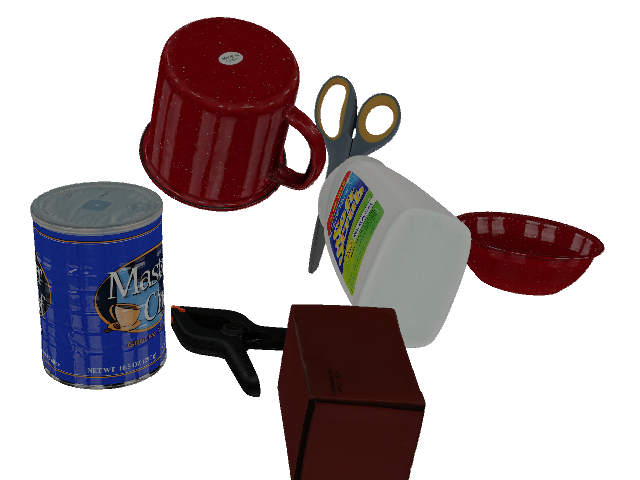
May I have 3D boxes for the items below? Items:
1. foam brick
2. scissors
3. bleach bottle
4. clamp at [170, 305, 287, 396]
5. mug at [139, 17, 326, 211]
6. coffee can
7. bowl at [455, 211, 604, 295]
[{"bbox_3d":[0.012,0.071,0.487,0.053,0.051,0.078,4,28,-9],"label":"foam brick"},{"bbox_3d":[0.034,-0.068,1.063,0.096,0.202,0.016,-2,-12,3],"label":"scissors"},{"bbox_3d":[0.040,-0.006,0.839,0.068,0.102,0.251,18,10,-16],"label":"bleach bottle"},{"bbox_3d":[-0.103,0.122,1.260,0.210,0.036,0.164,14,23,26],"label":"clamp"},{"bbox_3d":[-0.049,-0.072,0.637,0.117,0.082,0.093,32,51,11],"label":"mug"},{"bbox_3d":[-0.178,0.035,0.867,0.103,0.140,0.103,2,23,-1],"label":"coffee can"},{"bbox_3d":[0.214,0.017,1.131,0.162,0.055,0.162,6,17,-2],"label":"bowl"}]
